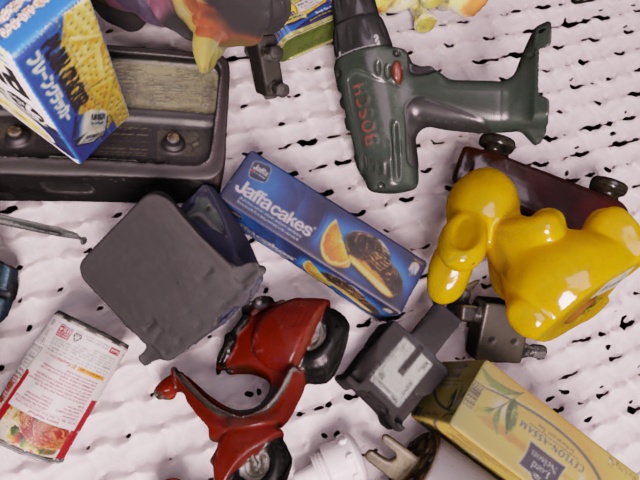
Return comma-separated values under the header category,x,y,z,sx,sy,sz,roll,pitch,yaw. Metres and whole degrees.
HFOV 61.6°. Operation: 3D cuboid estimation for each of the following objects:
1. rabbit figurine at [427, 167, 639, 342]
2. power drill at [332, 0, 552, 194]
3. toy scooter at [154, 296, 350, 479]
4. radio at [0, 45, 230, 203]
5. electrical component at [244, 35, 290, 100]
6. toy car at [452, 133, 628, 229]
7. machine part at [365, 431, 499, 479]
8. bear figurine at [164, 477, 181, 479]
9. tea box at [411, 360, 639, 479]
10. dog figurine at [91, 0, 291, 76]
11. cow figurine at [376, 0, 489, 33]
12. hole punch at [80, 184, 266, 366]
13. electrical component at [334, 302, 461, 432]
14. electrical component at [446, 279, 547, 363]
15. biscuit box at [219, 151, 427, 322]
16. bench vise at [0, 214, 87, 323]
category,x,y,z,sx,sy,sz,roll,pitch,yaw
rabbit figurine,0.174,0.008,0.499,0.162,0.121,0.173,-24,60,-14
power drill,0.116,-0.164,0.531,0.207,0.086,0.231,-2,94,8
toy scooter,-0.063,0.117,0.467,0.135,0.075,0.184,19,60,17
radio,-0.200,-0.105,0.497,0.230,0.073,0.131,0,74,-10
electrical component,-0.056,-0.178,0.554,0.021,0.094,0.063,-18,117,-19
toy car,0.240,-0.048,0.589,0.202,0.053,0.089,19,91,-4
machine part,0.147,0.250,0.473,0.243,0.079,0.079,37,71,0
bear figurine,-0.049,0.264,0.404,0.196,0.132,0.120,26,68,-11
tea box,0.180,0.185,0.489,0.169,0.098,0.068,39,72,-2
dog figurine,-0.128,-0.219,0.469,0.192,0.108,0.219,-1,34,-14
cow figurine,0.110,-0.299,0.625,0.167,0.068,0.098,-8,71,-15
hole punch,-0.115,0.024,0.456,0.142,0.092,0.116,-39,92,16
electrical component,0.080,0.112,0.512,0.075,0.048,0.119,40,70,0
electrical component,0.182,0.082,0.548,0.102,0.045,0.078,0,103,-10
biscuit box,-0.001,-0.002,0.520,0.203,0.059,0.063,32,71,-2
bench vise,-0.281,0.075,0.354,0.129,0.241,0.223,24,87,-9
